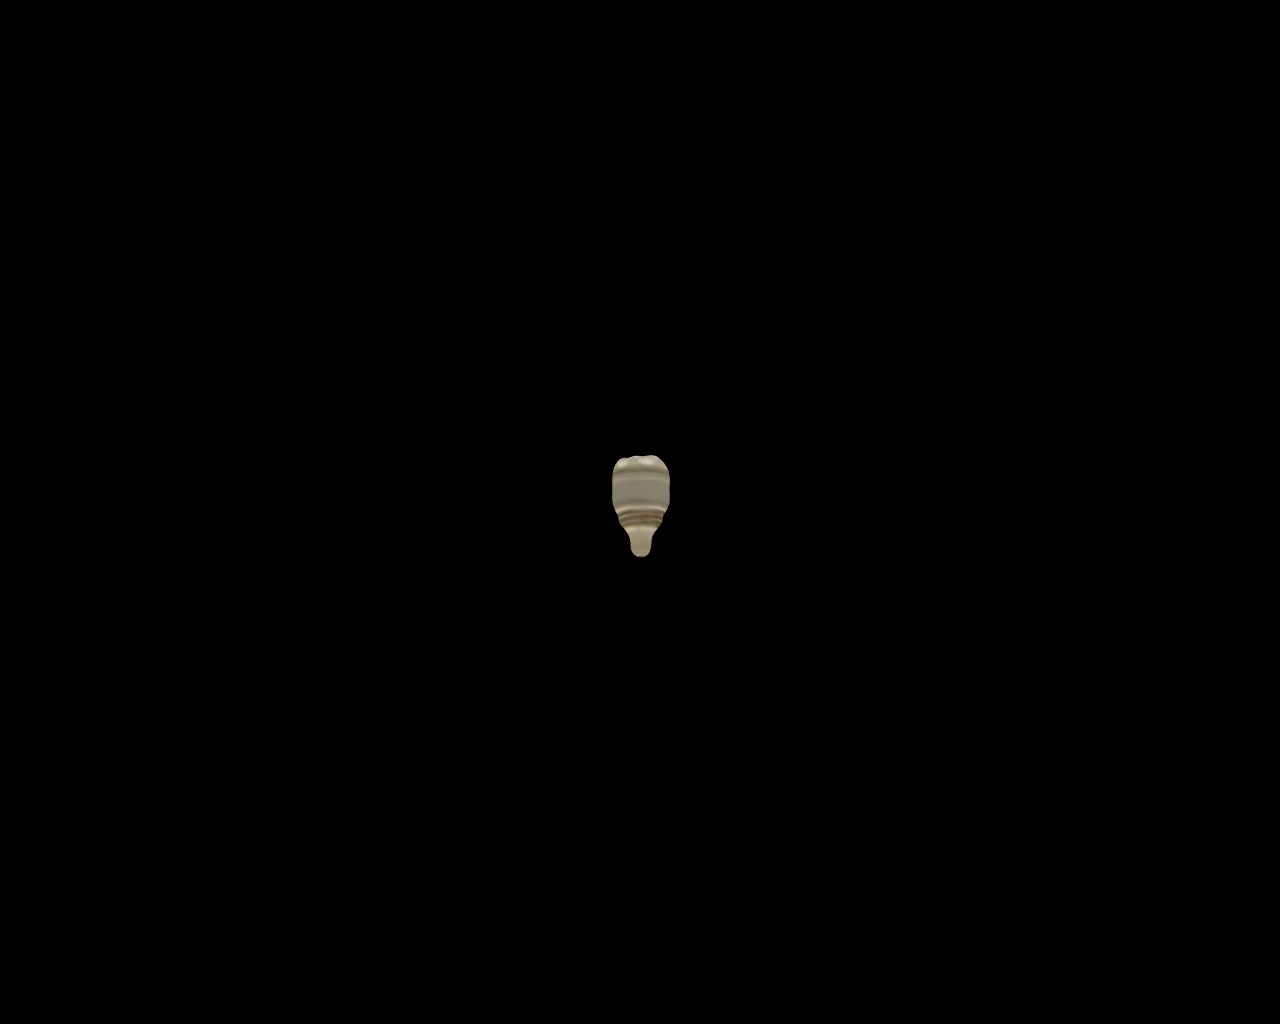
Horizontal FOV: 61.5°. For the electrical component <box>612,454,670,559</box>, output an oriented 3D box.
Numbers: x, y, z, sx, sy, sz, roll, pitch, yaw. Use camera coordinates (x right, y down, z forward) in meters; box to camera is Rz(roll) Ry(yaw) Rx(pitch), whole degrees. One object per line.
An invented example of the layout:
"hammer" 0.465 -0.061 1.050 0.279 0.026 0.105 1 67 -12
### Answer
"electrical component" 0.001 -0.003 0.650 0.035 0.061 0.035 0 -11 0
